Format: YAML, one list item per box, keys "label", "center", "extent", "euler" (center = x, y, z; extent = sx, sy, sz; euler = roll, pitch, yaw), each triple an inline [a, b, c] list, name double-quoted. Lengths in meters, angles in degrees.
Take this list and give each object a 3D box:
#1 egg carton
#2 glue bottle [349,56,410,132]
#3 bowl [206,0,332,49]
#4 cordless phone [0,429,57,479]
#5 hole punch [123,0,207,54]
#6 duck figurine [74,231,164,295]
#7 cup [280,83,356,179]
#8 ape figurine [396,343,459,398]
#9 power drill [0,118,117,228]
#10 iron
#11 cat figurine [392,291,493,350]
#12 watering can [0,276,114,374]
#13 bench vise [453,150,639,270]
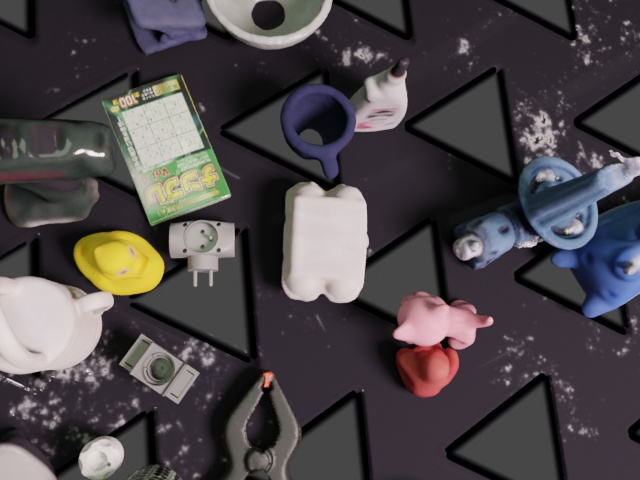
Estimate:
- label: "egg carton"
  center: [0.007, 0.003, 0.715]
  extent: [0.107, 0.069, 0.150]
  euler: [2, 80, -7]
- label: "glue bottle"
  center: [0.079, -0.180, 0.704]
  extent: [0.078, 0.173, 0.037]
  euler: [-10, 81, -9]
- label: "bowl"
  center: [-0.069, -0.319, 0.759]
  extent: [0.167, 0.074, 0.167]
  euler: [1, 80, -7]
- label: "cordless phone"
  center: [-0.359, 0.263, 0.561]
  extent: [0.148, 0.185, 0.094]
  euler: [-35, 86, -12]
- label: "hole punch"
  center: [-0.201, -0.312, 0.731]
  extent: [0.101, 0.091, 0.108]
  euler: [-21, 83, -11]
- label: "duck figurine"
  center: [-0.240, 0.023, 0.670]
  extent: [0.104, 0.086, 0.077]
  euler: [19, 78, -4]
- label: "cup"
  center: [-0.003, -0.125, 0.723]
  extent: [0.092, 0.095, 0.118]
  euler: [-14, 82, -10]
- label: "ape figurine"
  center: [0.133, 0.154, 0.695]
  extent: [0.078, 0.092, 0.076]
  euler: [21, 78, -3]
- label: "power drill"
  center: [-0.328, -0.072, 0.612]
  extent: [0.230, 0.208, 0.075]
  euler: [-9, 81, -9]
- label: "iron"
  center: [0.439, -0.004, 0.739]
  extent: [0.258, 0.141, 0.118]
  euler: [-29, 85, -11]
- label: "cat figurine"
  center: [0.144, 0.097, 0.693]
  extent: [0.128, 0.117, 0.067]
  euler: [4, 80, -7]
- label: "watering can"
  center: [-0.307, 0.093, 0.593]
  extent: [0.173, 0.194, 0.101]
  euler: [-43, 88, -12]
- label: "bench vise"
  center: [0.269, -0.025, 0.679]
  extent: [0.207, 0.219, 0.121]
  euler: [-44, 88, -12]
